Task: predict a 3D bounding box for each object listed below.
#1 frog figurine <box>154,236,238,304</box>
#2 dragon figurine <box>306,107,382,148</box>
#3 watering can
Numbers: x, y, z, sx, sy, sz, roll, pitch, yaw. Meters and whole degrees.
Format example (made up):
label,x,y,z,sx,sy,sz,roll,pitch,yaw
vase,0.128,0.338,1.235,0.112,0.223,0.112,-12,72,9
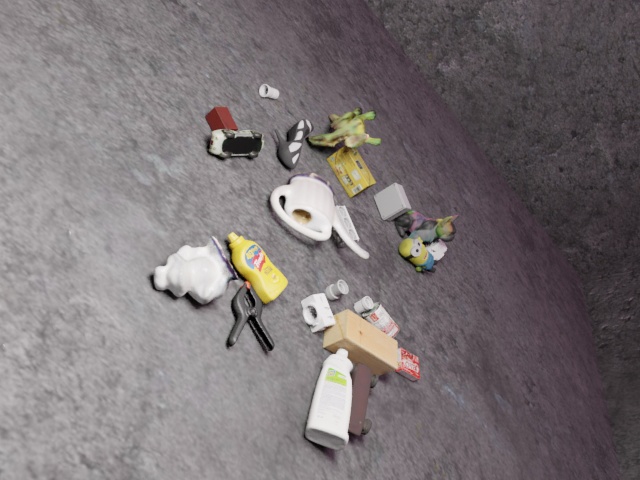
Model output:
label,x,y,z,sx,sy,sz,roll,pitch,yaw
frog figurine,-0.277,0.079,1.123,0.161,0.122,0.137,-26,92,-21
dragon figurine,0.062,-0.392,1.836,0.244,0.414,0.120,-18,116,-28
watering can,0.005,-0.078,1.556,0.345,0.102,0.230,27,43,-21
